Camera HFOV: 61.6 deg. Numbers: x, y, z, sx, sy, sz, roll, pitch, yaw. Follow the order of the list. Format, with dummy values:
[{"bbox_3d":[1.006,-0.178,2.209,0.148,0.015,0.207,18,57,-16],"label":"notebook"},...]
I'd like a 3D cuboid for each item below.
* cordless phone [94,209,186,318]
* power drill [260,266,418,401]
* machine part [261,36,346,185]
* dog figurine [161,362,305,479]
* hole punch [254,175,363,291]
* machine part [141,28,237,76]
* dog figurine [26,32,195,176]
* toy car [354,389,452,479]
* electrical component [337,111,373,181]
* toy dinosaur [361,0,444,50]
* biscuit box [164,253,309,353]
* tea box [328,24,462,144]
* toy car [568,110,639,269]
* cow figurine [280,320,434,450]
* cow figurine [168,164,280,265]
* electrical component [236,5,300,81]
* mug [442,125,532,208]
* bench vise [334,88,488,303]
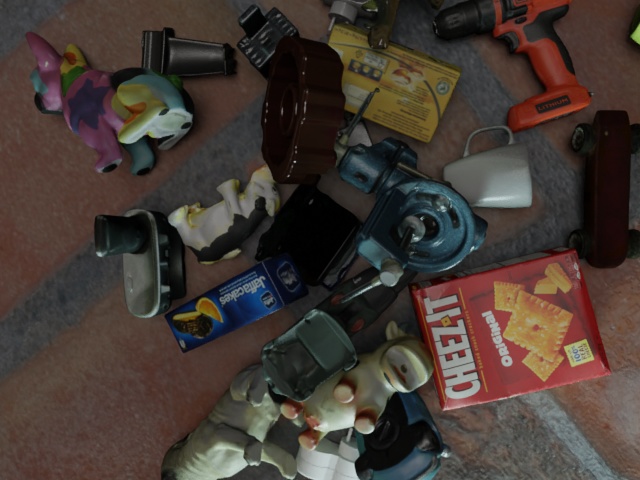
[{"bbox_3d":[-0.238,0.032,0.685,0.089,0.184,0.146,-2,91,0],"label":"cordless phone"},{"bbox_3d":[0.022,0.096,0.651,0.232,0.207,0.086,-39,92,17],"label":"power drill"},{"bbox_3d":[-0.024,-0.155,0.650,0.056,0.179,0.179,1,91,-22],"label":"machine part"},{"bbox_3d":[-0.130,0.249,0.734,0.191,0.172,0.121,-17,128,29],"label":"dog figurine"},{"bbox_3d":[-0.001,-0.002,0.722,0.116,0.092,0.142,38,97,27],"label":"hole punch"},{"bbox_3d":[-0.185,-0.255,0.749,0.139,0.039,0.084,8,87,7],"label":"machine part"},{"bbox_3d":[-0.292,-0.203,0.720,0.191,0.108,0.219,-39,84,22],"label":"dog figurine"},{"bbox_3d":[0.103,0.255,0.694,0.109,0.162,0.102,-34,124,11],"label":"toy car"},{"bbox_3d":[0.038,-0.133,0.738,0.063,0.021,0.094,-21,90,6],"label":"electrical component"},{"bbox_3d":[0.084,-0.444,0.677,0.199,0.105,0.471,9,75,1],"label":"toy dinosaur"},{"bbox_3d":[-0.111,0.083,0.694,0.203,0.059,0.063,-28,87,33],"label":"biscuit box"},{"bbox_3d":[0.086,-0.204,0.696,0.170,0.068,0.098,24,117,3],"label":"tea box"},{"bbox_3d":[0.369,-0.064,0.694,0.089,0.053,0.202,-2,94,-2],"label":"toy car"},{"bbox_3d":[0.057,0.173,0.657,0.195,0.127,0.085,-33,94,35],"label":"cow figurine"},{"bbox_3d":[-0.110,-0.035,0.730,0.167,0.068,0.098,-28,95,9],"label":"cow figurine"},{"bbox_3d":[-0.066,-0.258,0.698,0.075,0.119,0.048,-44,87,2],"label":"electrical component"},{"bbox_3d":[0.213,-0.090,0.695,0.107,0.081,0.109,-8,97,15],"label":"mug"},{"bbox_3d":[0.087,-0.034,0.614,0.223,0.241,0.129,42,125,-5],"label":"bench vise"}]
